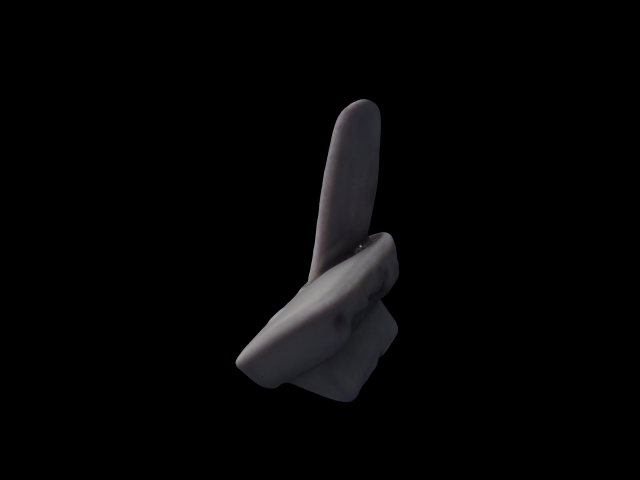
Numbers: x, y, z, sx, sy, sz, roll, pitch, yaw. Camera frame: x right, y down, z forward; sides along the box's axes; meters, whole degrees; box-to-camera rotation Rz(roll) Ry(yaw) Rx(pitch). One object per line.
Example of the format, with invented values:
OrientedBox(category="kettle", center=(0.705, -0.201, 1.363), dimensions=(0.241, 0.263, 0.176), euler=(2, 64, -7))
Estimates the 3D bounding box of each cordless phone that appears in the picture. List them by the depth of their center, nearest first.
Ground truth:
OrientedBox(category="cordless phone", center=(0.004, 0.001, 0.400), dimensions=(0.094, 0.185, 0.148), euler=(8, 24, 19))
